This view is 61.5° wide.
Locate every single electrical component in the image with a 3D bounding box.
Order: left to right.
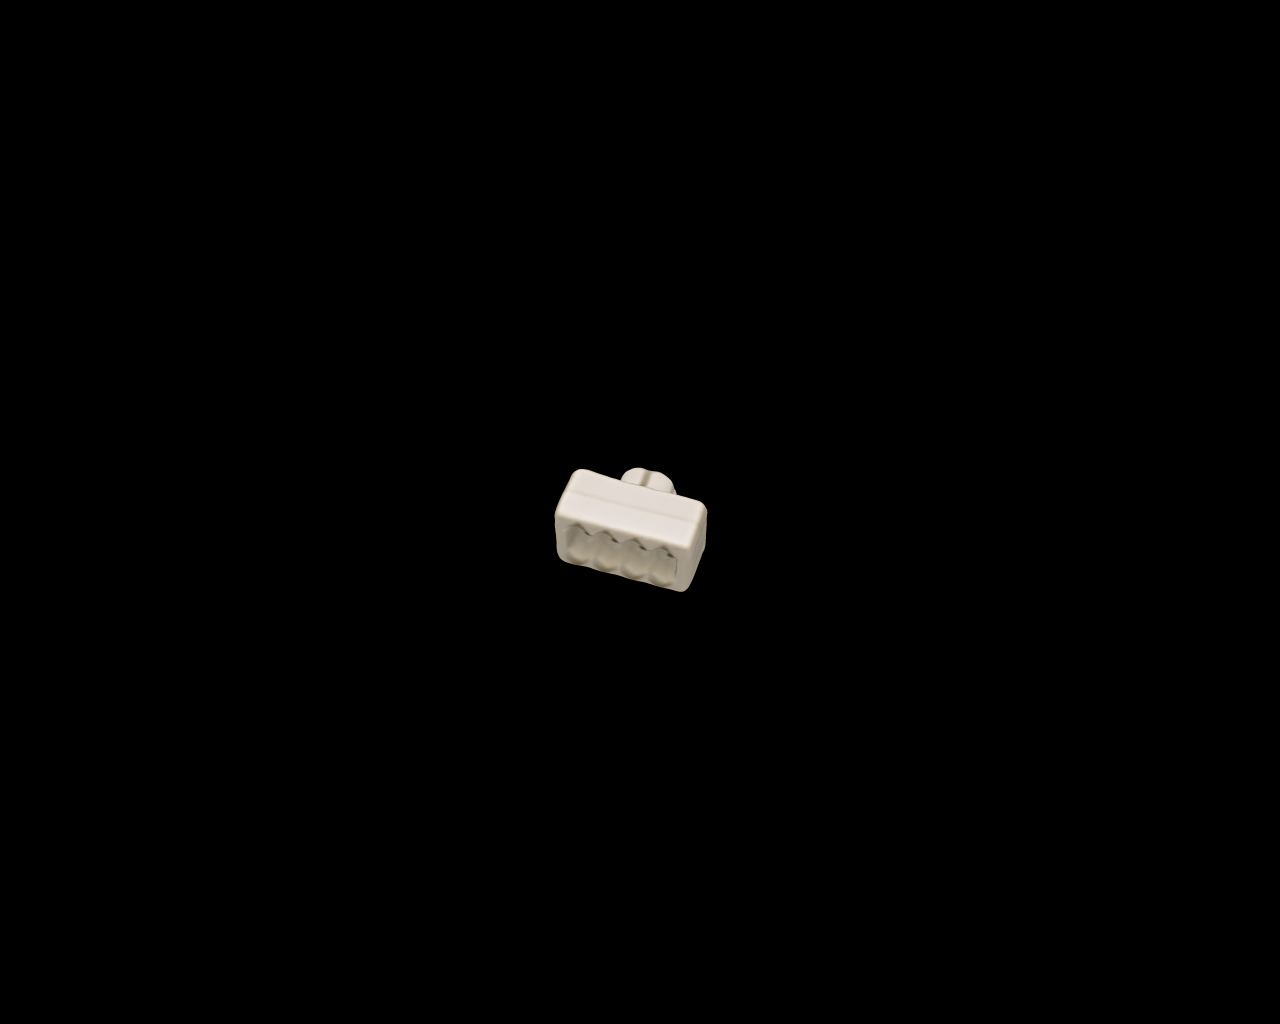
[{"bbox_3d":[0.001,-0.003,0.650,0.083,0.076,0.047,15,-35,11],"label":"electrical component"}]
